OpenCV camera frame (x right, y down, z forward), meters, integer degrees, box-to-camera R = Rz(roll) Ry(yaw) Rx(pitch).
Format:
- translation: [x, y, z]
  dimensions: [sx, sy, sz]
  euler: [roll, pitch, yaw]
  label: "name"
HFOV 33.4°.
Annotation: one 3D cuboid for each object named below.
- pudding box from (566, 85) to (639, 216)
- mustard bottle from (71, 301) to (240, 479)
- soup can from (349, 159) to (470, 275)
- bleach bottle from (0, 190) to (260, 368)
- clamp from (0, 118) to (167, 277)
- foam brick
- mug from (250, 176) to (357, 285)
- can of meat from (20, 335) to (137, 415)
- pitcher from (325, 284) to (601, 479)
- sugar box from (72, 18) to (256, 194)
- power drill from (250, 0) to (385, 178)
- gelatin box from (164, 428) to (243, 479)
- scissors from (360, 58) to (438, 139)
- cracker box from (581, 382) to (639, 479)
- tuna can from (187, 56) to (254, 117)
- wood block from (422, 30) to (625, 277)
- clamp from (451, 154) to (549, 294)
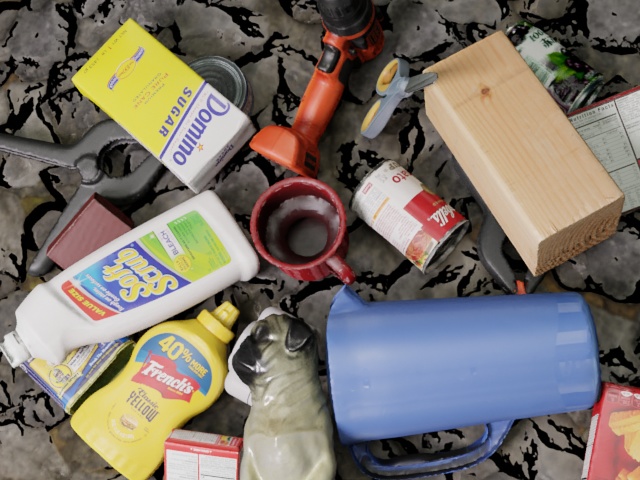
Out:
- translation: [0.292, -0.083, 1.033]
  dimensions: [0.090, 0.039, 0.113]
  euler: [-20, 92, 4]
  label: "pudding box"
- translation: [-0.148, 0.138, 1.051]
  dimensions: [0.096, 0.058, 0.191]
  euler: [40, 84, 7]
  label: "mustard bottle"
- translation: [0.087, -0.024, 1.051]
  dimensions: [0.102, 0.068, 0.068]
  euler: [41, 85, 17]
  label: "soup can"
- translation: [-0.189, 0.053, 1.037]
  dimensions: [0.250, 0.068, 0.102]
  euler: [-32, 82, -18]
  label: "bleach bottle"
- translation: [-0.243, -0.060, 1.130]
  dimensions: [0.210, 0.036, 0.164]
  euler: [-16, 83, 1]
  label: "clamp"
- translation: [-0.233, -0.002, 1.085]
  dimensions: [0.051, 0.053, 0.078]
  euler: [41, 91, -14]
  label: "foam brick"
- translation: [-0.007, 0.001, 1.052]
  dimensions: [0.117, 0.081, 0.093]
  euler: [42, 85, 16]
  label: "mug"
- translation: [-0.244, 0.113, 1.074]
  dimensions: [0.084, 0.057, 0.102]
  euler: [40, 84, 15]
  label: "can of meat"
- translation: [0.128, 0.123, 0.983]
  dimensions: [0.243, 0.149, 0.145]
  euler: [-6, 52, 4]
  label: "pitcher"
- translation: [-0.160, -0.139, 1.096]
  dimensions: [0.176, 0.048, 0.093]
  euler: [40, 84, 18]
  label: "sugar box"
- translation: [0.001, -0.159, 1.051]
  dimensions: [0.057, 0.184, 0.187]
  euler: [28, 91, 15]
  label: "power drill"
- translation: [-0.109, 0.228, 1.016]
  dimensions: [0.073, 0.030, 0.089]
  euler: [6, 111, 10]
  label: "gelatin box"
- translation: [0.073, -0.132, 1.032]
  dimensions: [0.016, 0.202, 0.096]
  euler: [23, 103, -11]
  label: "scissors"
- translation: [0.311, 0.246, 0.942]
  dimensions: [0.164, 0.072, 0.213]
  euler: [11, 78, 12]
  label: "cracker box"
- translation: [-0.115, -0.152, 1.135]
  dimensions: [0.086, 0.033, 0.086]
  euler: [-2, 74, 8]
  label: "tuna can"
- translation: [0.188, -0.083, 1.007]
  dimensions: [0.091, 0.090, 0.206]
  euler: [-28, 65, -3]
  label: "wood block"
- translation: [0.183, -0.023, 1.052]
  dimensions: [0.120, 0.039, 0.171]
  euler: [4, 70, 16]
  label: "clamp"
